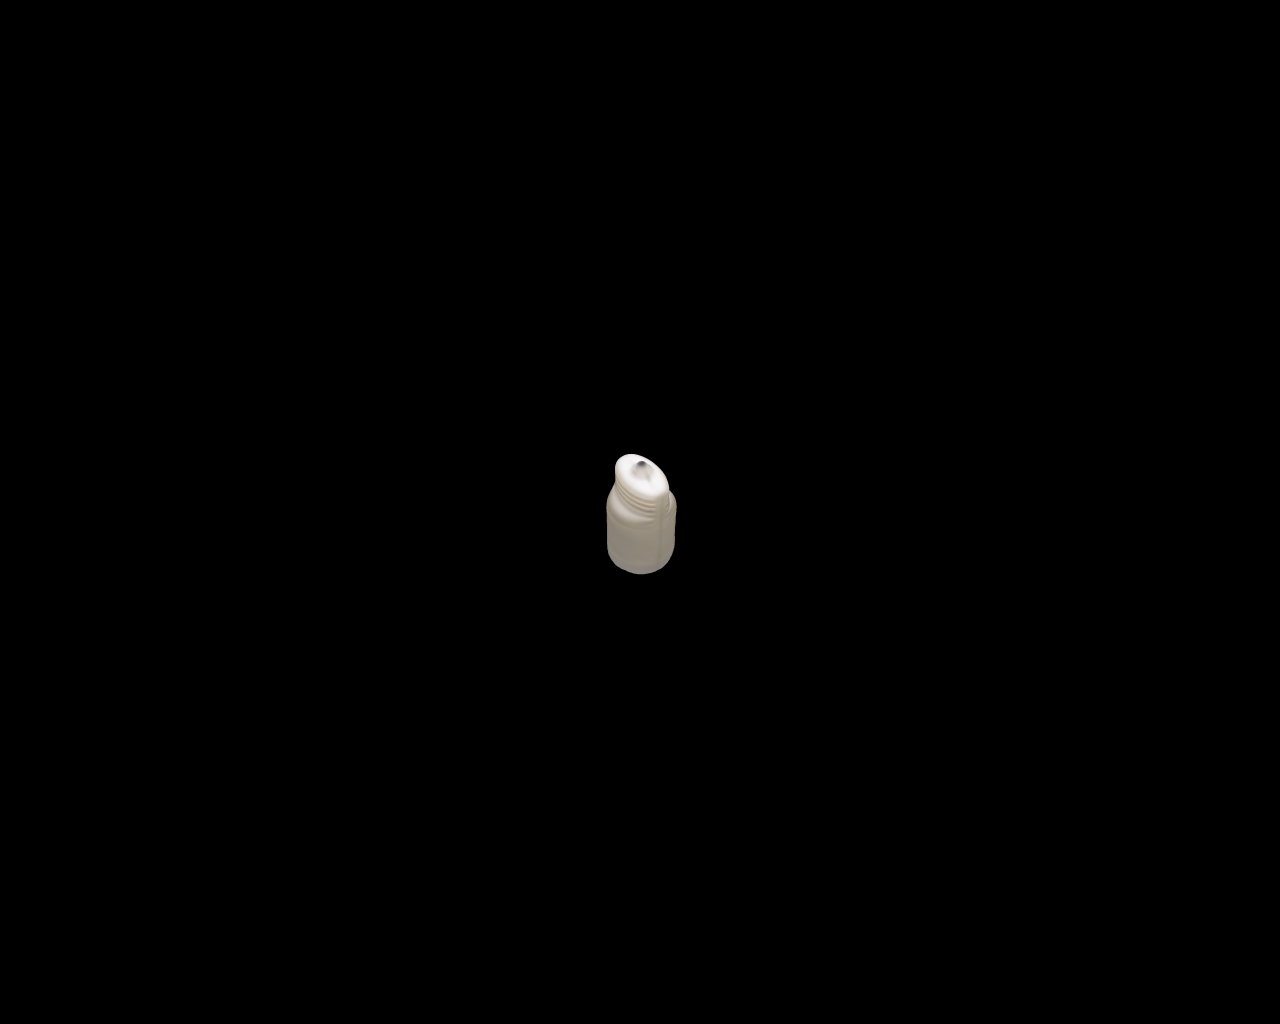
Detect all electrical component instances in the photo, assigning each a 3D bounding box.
[{"bbox_3d":[0.001,-0.003,0.650,0.043,0.043,0.080,0,-42,0],"label":"electrical component"}]
